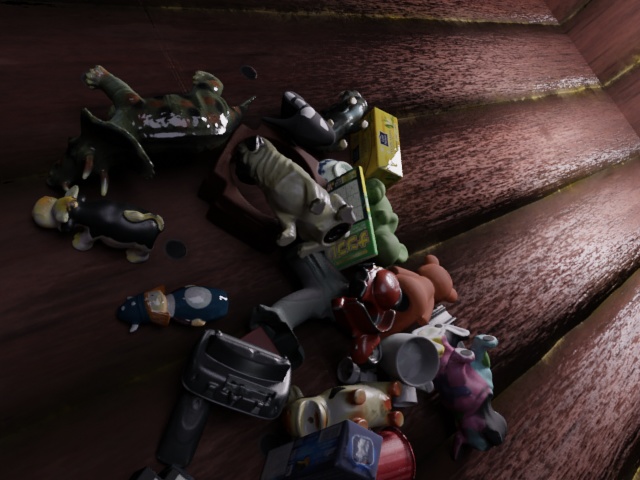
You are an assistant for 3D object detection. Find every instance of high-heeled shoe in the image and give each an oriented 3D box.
[{"bbox_3d":[-0.014,-0.228,1.037,0.145,0.086,0.249,16,24,11],"label":"high-heeled shoe"}]

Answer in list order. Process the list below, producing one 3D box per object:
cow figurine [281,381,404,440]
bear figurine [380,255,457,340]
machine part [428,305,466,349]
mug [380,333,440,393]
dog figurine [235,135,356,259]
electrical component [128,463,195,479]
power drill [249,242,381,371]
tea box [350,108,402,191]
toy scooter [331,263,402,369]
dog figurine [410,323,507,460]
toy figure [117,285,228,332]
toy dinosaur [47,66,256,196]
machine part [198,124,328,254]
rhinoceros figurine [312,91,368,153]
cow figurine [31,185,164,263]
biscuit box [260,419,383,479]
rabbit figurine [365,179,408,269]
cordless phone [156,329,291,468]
[{"bbox_3d":[0.024,0.256,0.813,0.195,0.127,0.085,5,75,-46],"label":"cow figurine"},{"bbox_3d":[0.174,0.103,1.035,0.196,0.132,0.120,-15,75,-60],"label":"bear figurine"},{"bbox_3d":[0.260,0.199,1.073,0.084,0.039,0.139,-16,72,-46],"label":"machine part"},{"bbox_3d":[0.144,0.203,0.902,0.081,0.107,0.109,-42,104,-17],"label":"mug"},{"bbox_3d":[-0.041,-0.081,0.879,0.191,0.121,0.172,57,11,29],"label":"dog figurine"},{"bbox_3d":[-0.198,0.340,0.641,0.115,0.058,0.134,46,46,-6],"label":"electrical component"},{"bbox_3d":[-0.005,0.127,0.889,0.207,0.086,0.232,-36,94,-43],"label":"power drill"},{"bbox_3d":[0.119,-0.188,1.165,0.068,0.098,0.170,17,53,-28],"label":"tea box"},{"bbox_3d":[0.070,0.104,0.868,0.135,0.075,0.184,48,46,-34],"label":"toy scooter"},{"bbox_3d":[0.246,0.278,0.977,0.108,0.192,0.219,-16,108,-44],"label":"dog figurine"},{"bbox_3d":[-0.213,0.095,0.783,0.154,0.057,0.064,1,25,-34],"label":"toy figure"},{"bbox_3d":[-0.228,-0.184,0.858,0.405,0.131,0.192,-19,55,-34],"label":"toy dinosaur"},{"bbox_3d":[-0.098,-0.091,0.957,0.201,0.087,0.201,32,51,-16],"label":"machine part"},{"bbox_3d":[0.042,-0.253,1.148,0.073,0.112,0.190,51,57,-21],"label":"rhinoceros figurine"},{"bbox_3d":[-0.311,-0.027,0.756,0.167,0.098,0.068,18,61,-27],"label":"cow figurine"},{"bbox_3d":[-0.004,0.296,0.708,0.063,0.202,0.059,33,47,-17],"label":"biscuit box"},{"bbox_3d":[0.099,-0.002,1.016,0.170,0.121,0.158,-106,170,-52],"label":"rabbit figurine"},{"bbox_3d":[-0.127,0.225,0.721,0.146,0.089,0.184,24,78,-12],"label":"cordless phone"}]
